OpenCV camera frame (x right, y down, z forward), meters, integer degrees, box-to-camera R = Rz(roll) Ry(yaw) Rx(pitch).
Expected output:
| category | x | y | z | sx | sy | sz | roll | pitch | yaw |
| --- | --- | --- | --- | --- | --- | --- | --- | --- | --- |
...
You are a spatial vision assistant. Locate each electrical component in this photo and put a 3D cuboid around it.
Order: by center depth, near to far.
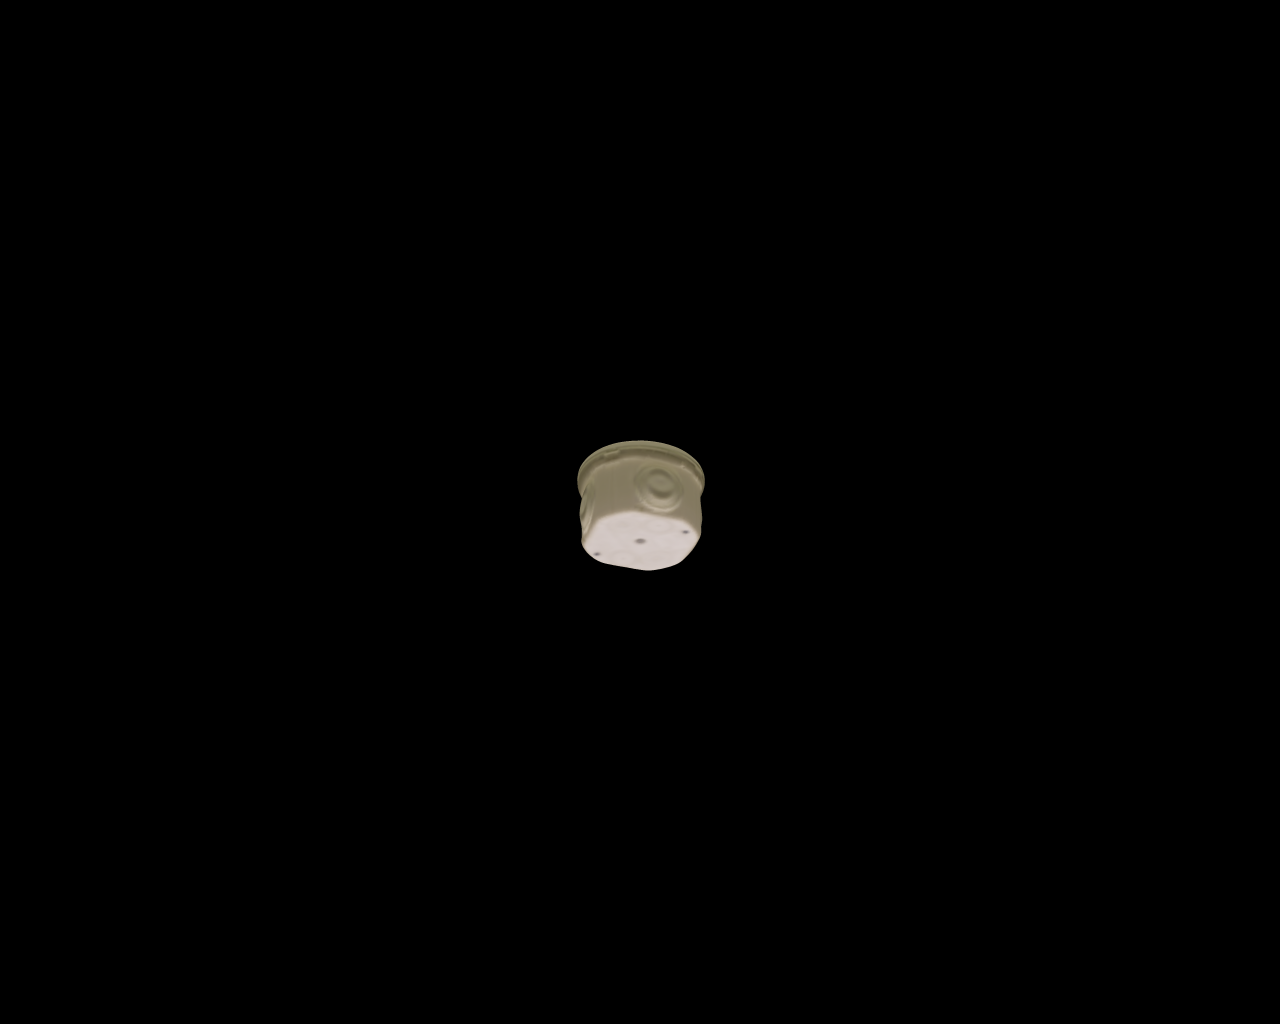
| category | x | y | z | sx | sy | sz | roll | pitch | yaw |
| --- | --- | --- | --- | --- | --- | --- | --- | --- | --- |
| electrical component | 0.001 | -0.003 | 0.650 | 0.080 | 0.051 | 0.080 | 0 | -33 | 0 |
